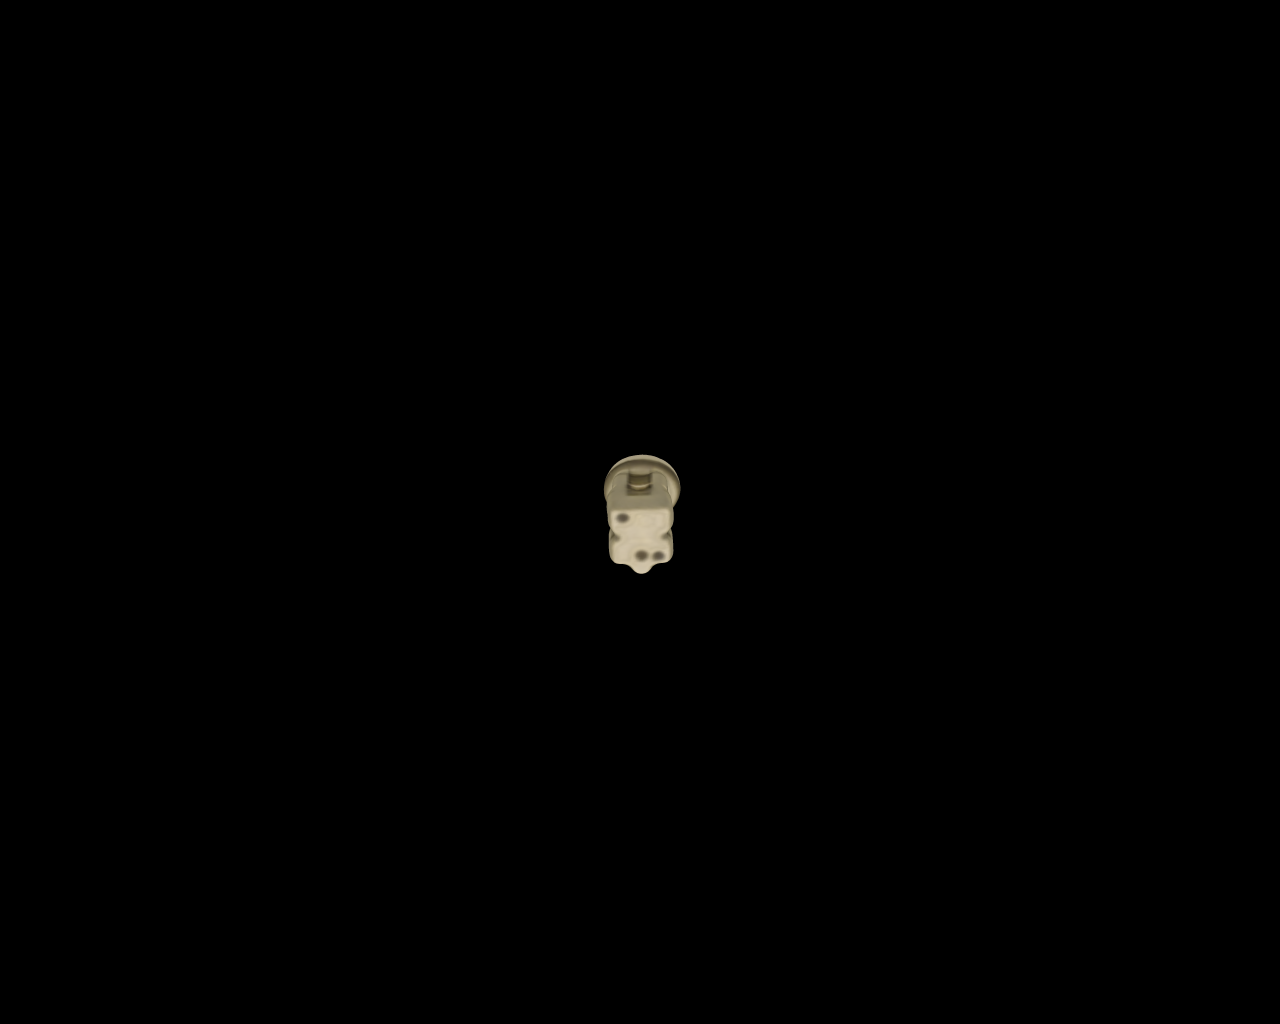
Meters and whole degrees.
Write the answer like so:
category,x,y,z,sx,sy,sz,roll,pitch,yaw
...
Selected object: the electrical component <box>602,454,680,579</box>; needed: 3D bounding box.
category,x,y,z,sx,sy,sz,roll,pitch,yaw
electrical component,0.001,-0.003,0.650,0.048,0.066,0.055,0,40,0
